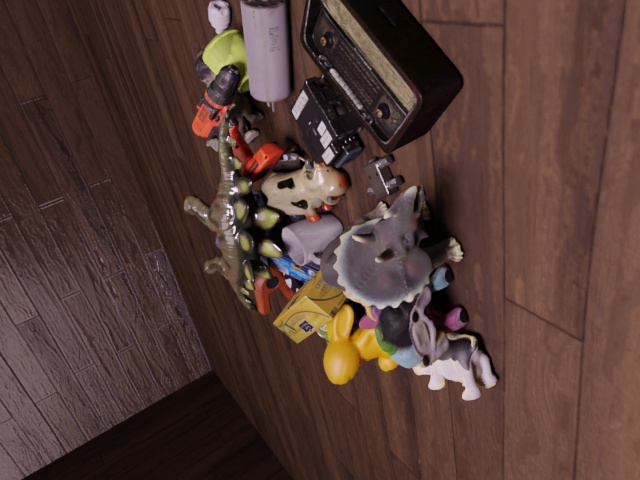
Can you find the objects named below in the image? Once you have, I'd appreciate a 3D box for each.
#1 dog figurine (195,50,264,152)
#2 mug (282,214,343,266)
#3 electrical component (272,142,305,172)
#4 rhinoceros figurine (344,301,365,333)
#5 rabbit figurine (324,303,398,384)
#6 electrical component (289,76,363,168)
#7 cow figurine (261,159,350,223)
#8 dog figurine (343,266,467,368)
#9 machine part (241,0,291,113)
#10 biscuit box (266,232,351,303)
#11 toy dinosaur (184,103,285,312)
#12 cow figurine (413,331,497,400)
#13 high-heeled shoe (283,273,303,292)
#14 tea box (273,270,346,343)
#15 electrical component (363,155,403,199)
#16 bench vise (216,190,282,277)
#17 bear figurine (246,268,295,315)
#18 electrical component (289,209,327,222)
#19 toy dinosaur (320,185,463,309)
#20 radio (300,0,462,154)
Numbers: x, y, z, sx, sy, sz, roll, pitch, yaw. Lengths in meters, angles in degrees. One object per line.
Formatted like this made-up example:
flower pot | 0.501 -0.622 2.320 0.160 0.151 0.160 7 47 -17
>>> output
dog figurine | -0.220 -0.304 1.185 0.172 0.121 0.190 -43 68 47
mug | -0.002 -0.003 1.037 0.110 0.107 0.080 38 146 40
electrical component | -0.059 -0.141 1.062 0.045 0.078 0.102 -74 -14 -51
rhinoceros figurine | 0.060 0.169 1.134 0.112 0.073 0.190 14 127 59
rabbit figurine | 0.077 0.192 1.002 0.162 0.173 0.122 57 161 2
electrical component | 0.013 -0.186 0.874 0.134 0.058 0.115 61 159 3
cow figurine | -0.029 -0.099 0.990 0.195 0.085 0.127 0 125 39
dog figurine | 0.111 0.121 0.860 0.219 0.191 0.108 -13 110 50
machine part | -0.089 -0.325 0.912 0.079 0.079 0.243 46 151 34
biscuit box | -0.013 0.052 1.085 0.203 0.063 0.059 23 141 23
toy dinosaur | -0.163 -0.039 1.044 0.199 0.105 0.470 20 131 39
cow figurine | 0.201 0.190 0.870 0.167 0.068 0.098 -3 106 62
high-heeled shoe | -0.039 0.057 1.218 0.145 0.086 0.248 57 161 5
tea box | -0.013 0.122 1.024 0.068 0.098 0.169 41 143 -3
electrical component | 0.094 -0.098 0.843 0.063 0.021 0.094 65 158 -4
bench vise | -0.154 0.009 1.306 0.240 0.129 0.223 53 -142 -60
bear figurine | -0.166 0.094 1.473 0.196 0.120 0.131 31 145 54
electrical component | -0.037 -0.071 1.116 0.119 0.048 0.074 42 150 43
toy dinosaur | 0.067 0.025 0.820 0.131 0.192 0.405 65 156 -1
radio | 0.067 -0.233 0.689 0.229 0.073 0.131 57 156 15
